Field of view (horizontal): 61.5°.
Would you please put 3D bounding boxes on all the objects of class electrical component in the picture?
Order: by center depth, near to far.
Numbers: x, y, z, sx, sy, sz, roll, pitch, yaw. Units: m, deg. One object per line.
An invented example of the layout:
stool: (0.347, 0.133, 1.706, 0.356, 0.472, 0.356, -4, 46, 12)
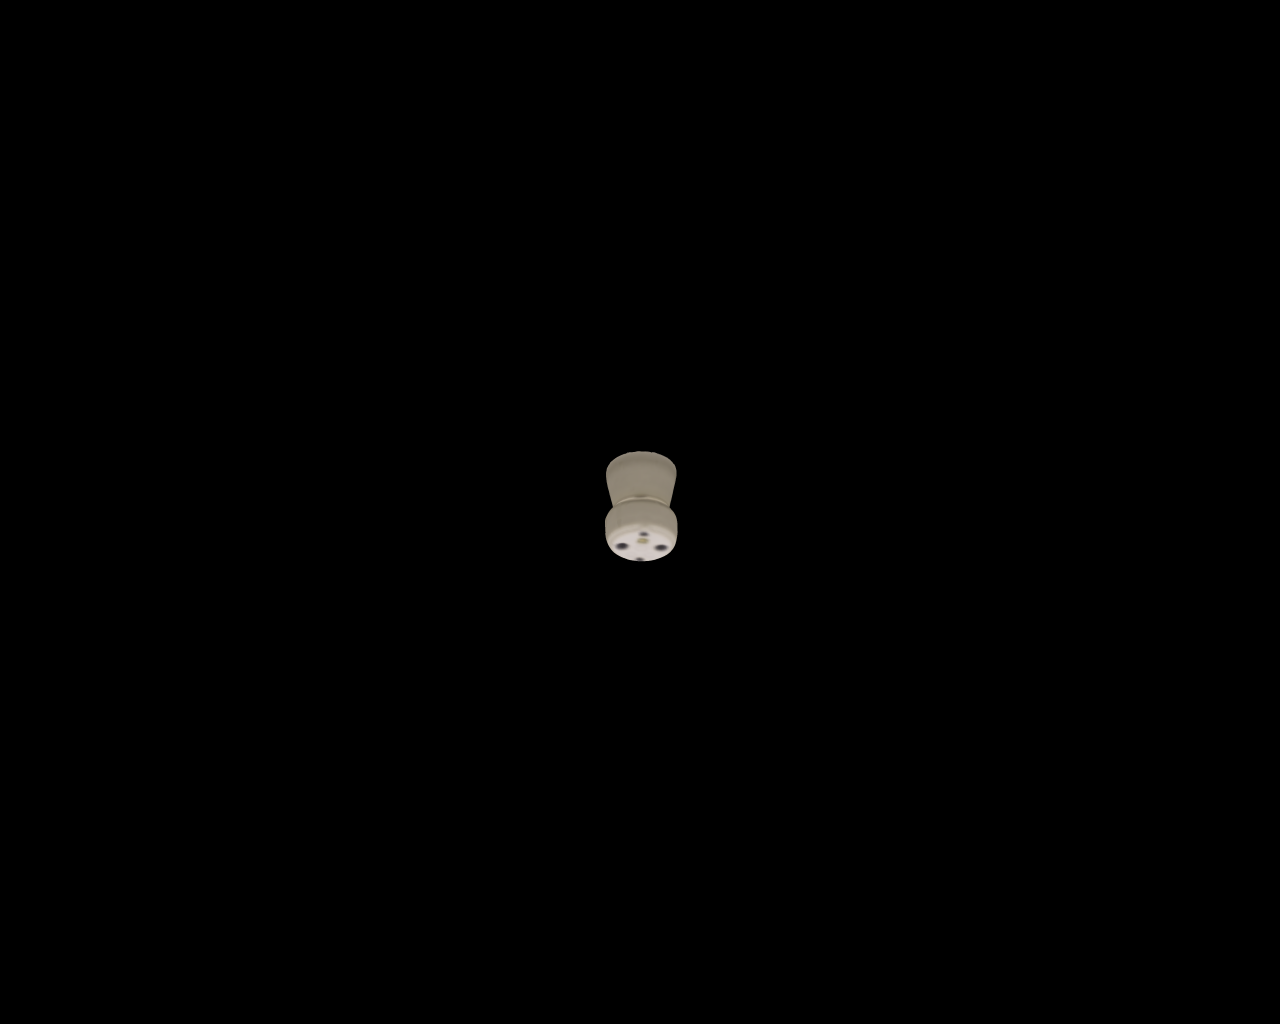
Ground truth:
electrical component: (0.001, -0.003, 0.650, 0.045, 0.055, 0.044, 0, -32, 0)
